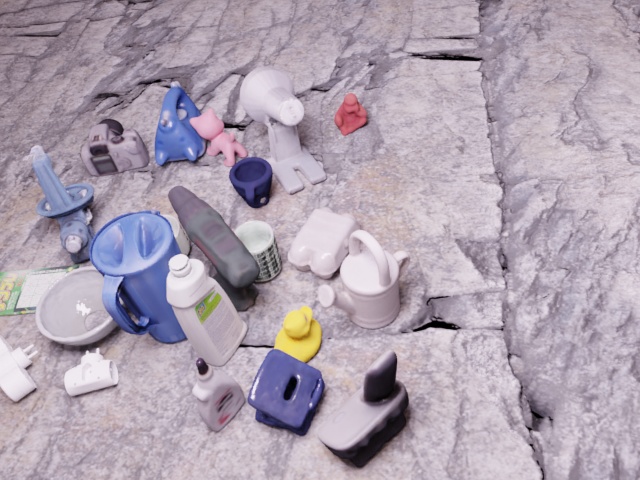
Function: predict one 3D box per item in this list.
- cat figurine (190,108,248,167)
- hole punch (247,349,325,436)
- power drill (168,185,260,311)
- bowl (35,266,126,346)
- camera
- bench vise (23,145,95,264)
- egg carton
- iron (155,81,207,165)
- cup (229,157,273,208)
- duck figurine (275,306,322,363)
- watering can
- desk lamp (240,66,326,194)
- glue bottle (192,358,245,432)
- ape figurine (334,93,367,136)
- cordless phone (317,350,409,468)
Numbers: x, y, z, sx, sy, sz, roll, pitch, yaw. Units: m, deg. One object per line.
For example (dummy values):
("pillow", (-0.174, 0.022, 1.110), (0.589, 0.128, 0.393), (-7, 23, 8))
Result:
("cat figurine", (-0.239, -0.249, 1.335), (0.127, 0.118, 0.067), (30, 60, 29))
("hole punch", (-0.051, 0.240, 0.914), (0.101, 0.091, 0.109), (12, 53, 17))
("power drill", (-0.183, 0.028, 1.034), (0.076, 0.209, 0.228), (-36, 54, -21))
("bowl", (-0.432, 0.134, 1.068), (0.167, 0.075, 0.167), (-4, 50, 5))
("camera", (-0.494, -0.239, 1.374), (0.143, 0.101, 0.136), (-11, 49, -1))
("bench vise", (-0.508, -0.076, 1.160), (0.122, 0.220, 0.206), (-36, 54, -21))
("egg carton", (0.010, 0.004, 1.118), (0.107, 0.069, 0.150), (17, 54, 21))
("iron", (-0.344, -0.301, 1.378), (0.118, 0.142, 0.258), (-7, 50, 2))
("cup", (-0.139, -0.105, 1.215), (0.091, 0.095, 0.117), (-7, 50, 2))
("duck figurine", (-0.042, 0.160, 0.983), (0.077, 0.086, 0.105), (23, 57, 25))
("watering can", (0.080, 0.066, 0.975), (0.100, 0.194, 0.173), (25, 58, 26))
("desk lamp", (-0.078, -0.248, 1.248), (0.118, 0.214, 0.202), (-26, 51, -13))
("glue bottle", (-0.165, 0.230, 0.885), (0.037, 0.173, 0.078), (24, 57, 26))
("ape figurine", (0.072, -0.306, 1.356), (0.077, 0.092, 0.076), (4, 51, 12))
("cordless phone", (0.061, 0.237, 0.838), (0.093, 0.185, 0.148), (34, 62, 31))
